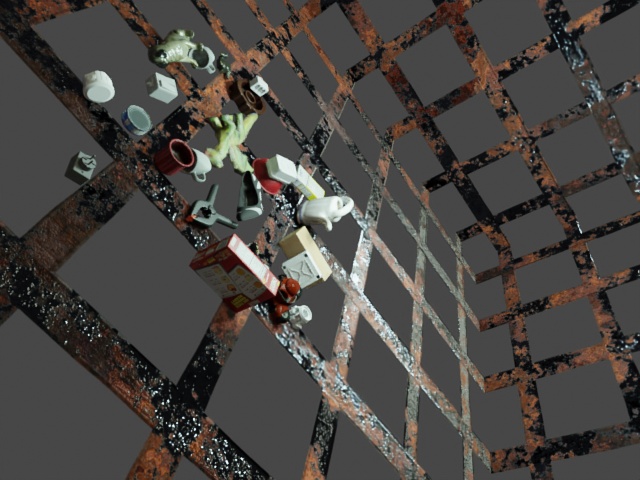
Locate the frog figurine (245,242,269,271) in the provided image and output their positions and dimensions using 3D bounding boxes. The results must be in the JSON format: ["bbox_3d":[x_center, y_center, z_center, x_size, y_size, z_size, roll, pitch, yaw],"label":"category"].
[{"bbox_3d":[-0.228,0.093,1.641,0.156,0.123,0.139,90,-23,-66],"label":"frog figurine"}]

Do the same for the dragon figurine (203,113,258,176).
[{"bbox_3d":[-0.307,-0.350,1.902,0.415,0.122,0.241,-29,109,-61],"label":"dragon figurine"}]

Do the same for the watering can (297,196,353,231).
[{"bbox_3d":[0.006,-0.103,2.052,0.353,0.223,0.102,-49,128,-60],"label":"watering can"}]
